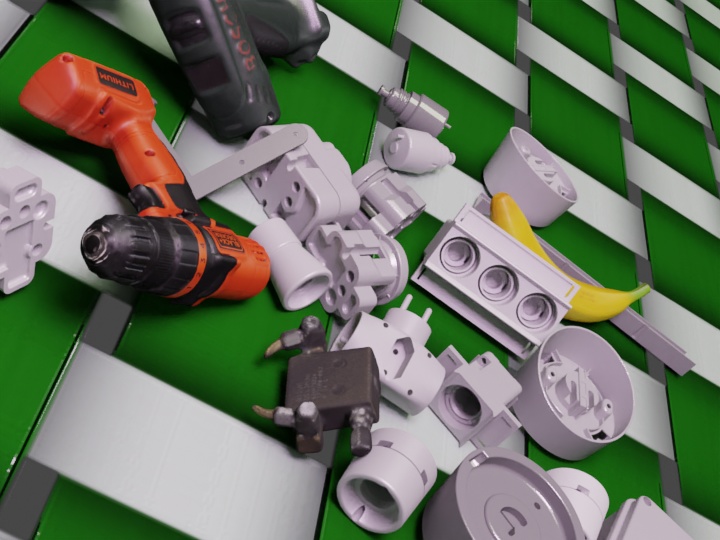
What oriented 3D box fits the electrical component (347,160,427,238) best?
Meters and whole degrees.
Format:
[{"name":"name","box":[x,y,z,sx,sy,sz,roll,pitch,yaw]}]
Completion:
[{"name":"electrical component","box":[0.014,-0.056,0.915,0.057,0.058,0.078,48,36,6]}]

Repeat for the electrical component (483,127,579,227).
[{"name":"electrical component","box":[0.176,-0.094,1.093,0.099,0.064,0.099,23,39,-21]}]

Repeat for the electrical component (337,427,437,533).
[{"name":"electrical component","box":[0.017,0.141,0.714,0.055,0.055,0.047,42,40,2]}]

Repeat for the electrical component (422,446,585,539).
[{"name":"electrical component","box":[0.093,0.182,0.731,0.108,0.060,0.108,24,39,-21]}]

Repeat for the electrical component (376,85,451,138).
[{"name":"electrical component","box":[0.052,-0.158,1.069,0.078,0.040,0.040,32,37,-13]}]

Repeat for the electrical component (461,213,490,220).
[{"name":"electrical component","box":[0.115,-0.033,0.994,0.078,0.040,0.040,9,46,-35]}]

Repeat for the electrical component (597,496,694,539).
[{"name":"electrical component","box":[0.201,0.229,0.782,0.078,0.057,0.113,43,36,4]}]

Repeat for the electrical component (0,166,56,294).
[{"name":"electrical component","box":[-0.229,-0.032,0.662,0.057,0.078,0.058,27,33,19]}]

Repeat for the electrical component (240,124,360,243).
[{"name":"electrical component","box":[-0.047,-0.072,0.879,0.059,0.053,0.095,-12,61,-48]}]

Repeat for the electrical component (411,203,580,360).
[{"name":"electrical component","box":[0.115,0.008,0.925,0.121,0.078,0.063,35,7,-7]}]

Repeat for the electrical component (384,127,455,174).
[{"name":"electrical component","box":[0.059,-0.112,1.027,0.078,0.040,0.040,6,48,-38]}]

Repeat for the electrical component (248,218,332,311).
[{"name":"electrical component","box":[-0.056,-0.007,0.815,0.044,0.044,0.065,-10,54,-47]}]

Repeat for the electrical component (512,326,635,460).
[{"name":"electrical component","box":[0.175,0.103,0.884,0.099,0.064,0.099,24,39,-21]}]

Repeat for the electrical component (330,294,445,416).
[{"name":"electrical component","box":[0.028,0.055,0.805,0.077,0.043,0.079,35,65,-10]}]

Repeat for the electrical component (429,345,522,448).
[{"name":"electrical component","box":[0.090,0.097,0.835,0.081,0.042,0.064,49,33,11]}]

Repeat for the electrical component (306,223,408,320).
[{"name":"electrical component","box":[0.000,0.000,0.843,0.057,0.058,0.078,-4,55,-40]}]

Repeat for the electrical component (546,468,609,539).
[{"name":"electrical component","box":[0.151,0.182,0.791,0.055,0.055,0.047,38,40,-3]}]
